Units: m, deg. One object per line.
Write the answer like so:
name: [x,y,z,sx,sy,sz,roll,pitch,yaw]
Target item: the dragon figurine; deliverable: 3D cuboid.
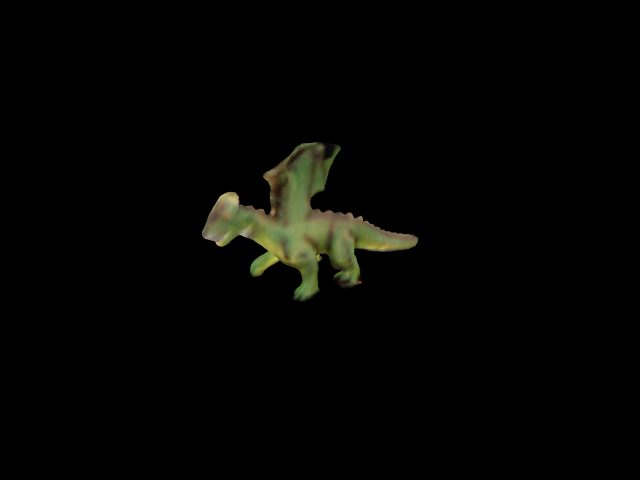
dragon figurine: [0.003,-0.043,0.850,0.413,0.238,0.124,-17,33,-27]
